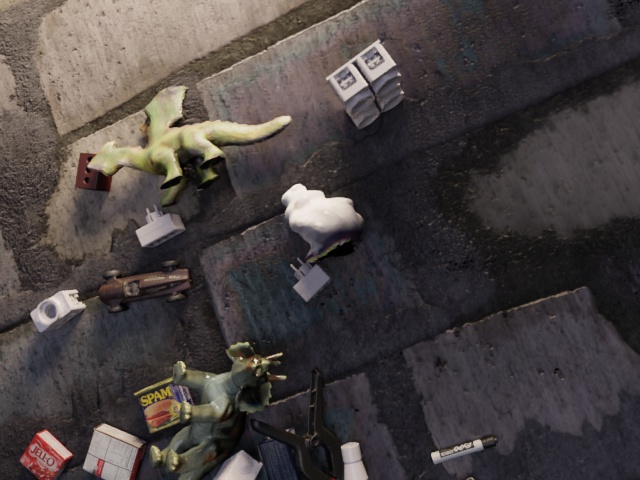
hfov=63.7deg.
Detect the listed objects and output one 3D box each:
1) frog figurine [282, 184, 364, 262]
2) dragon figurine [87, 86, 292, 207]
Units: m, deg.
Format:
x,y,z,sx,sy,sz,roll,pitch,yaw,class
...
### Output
x,y,z,sx,sy,sz,roll,pitch,yaw,class
0.003,-0.049,0.968,0.138,0.120,0.161,-19,72,-22,frog figurine
-0.280,-0.222,1.055,0.410,0.121,0.246,-29,72,0,dragon figurine
